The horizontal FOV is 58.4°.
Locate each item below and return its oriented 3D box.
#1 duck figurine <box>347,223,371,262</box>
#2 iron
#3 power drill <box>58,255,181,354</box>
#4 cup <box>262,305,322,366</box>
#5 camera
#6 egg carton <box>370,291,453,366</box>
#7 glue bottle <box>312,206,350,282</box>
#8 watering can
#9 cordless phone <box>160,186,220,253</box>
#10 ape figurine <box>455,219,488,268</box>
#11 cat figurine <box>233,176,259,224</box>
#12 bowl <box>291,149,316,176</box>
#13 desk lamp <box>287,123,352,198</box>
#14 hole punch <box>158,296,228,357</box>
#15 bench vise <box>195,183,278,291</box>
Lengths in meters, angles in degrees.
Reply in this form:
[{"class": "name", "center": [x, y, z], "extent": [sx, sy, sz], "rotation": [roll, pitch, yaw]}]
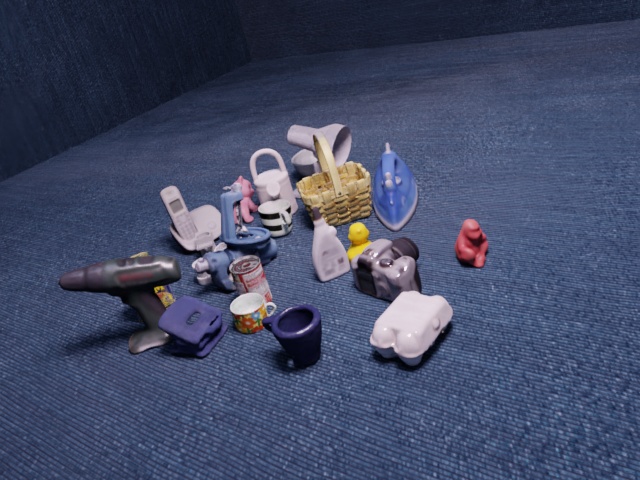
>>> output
[{"class": "duck figurine", "center": [0.092, 0.005, 1.293], "extent": [0.077, 0.086, 0.104], "rotation": [-17, 28, -3]}, {"class": "iron", "center": [0.183, -0.143, 1.456], "extent": [0.118, 0.142, 0.258], "rotation": [-9, 29, 11]}, {"class": "power drill", "center": [-0.386, 0.127, 1.180], "extent": [0.229, 0.209, 0.075], "rotation": [-19, 28, -6]}, {"class": "cup", "center": [-0.046, 0.178, 1.037], "extent": [0.117, 0.095, 0.092], "rotation": [-1, 31, 26]}, {"class": "camera", "center": [0.151, 0.046, 1.173], "extent": [0.137, 0.101, 0.142], "rotation": [-35, 34, -32]}, {"class": "egg carton", "center": [0.163, 0.152, 1.008], "extent": [0.107, 0.069, 0.151], "rotation": [9, 36, 38]}, {"class": "glue bottle", "center": [0.011, 0.004, 1.241], "extent": [0.078, 0.173, 0.037], "rotation": [-22, 29, -12]}, {"class": "watering can", "center": [-0.129, -0.158, 1.584], "extent": [0.101, 0.194, 0.172], "rotation": [-27, 30, -21]}, {"class": "cordless phone", "center": [-0.344, -0.073, 1.546], "extent": [0.093, 0.185, 0.148], "rotation": [16, 41, 44]}, {"class": "ape figurine", "center": [0.313, 0.001, 1.184], "extent": [0.078, 0.092, 0.076], "rotation": [-27, 30, -20]}, {"class": "cat figurine", "center": [-0.226, -0.124, 1.653], "extent": [0.067, 0.118, 0.128], "rotation": [-8, 29, 13]}, {"class": "bowl", "center": [-0.002, -0.238, 1.792], "extent": [0.167, 0.075, 0.167], "rotation": [-12, 28, 7]}, {"class": "desk lamp", "center": [-0.003, -0.227, 1.625], "extent": [0.202, 0.214, 0.118], "rotation": [4, 34, 32]}, {"class": "hole punch", "center": [-0.254, 0.171, 1.159], "extent": [0.100, 0.091, 0.109], "rotation": [0, 32, 26]}, {"class": "bench vise", "center": [-0.196, -0.006, 1.313], "extent": [0.121, 0.220, 0.208], "rotation": [2, 33, 30]}]
